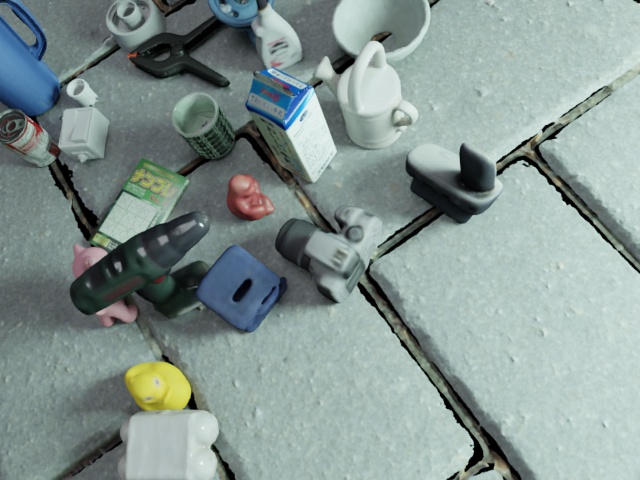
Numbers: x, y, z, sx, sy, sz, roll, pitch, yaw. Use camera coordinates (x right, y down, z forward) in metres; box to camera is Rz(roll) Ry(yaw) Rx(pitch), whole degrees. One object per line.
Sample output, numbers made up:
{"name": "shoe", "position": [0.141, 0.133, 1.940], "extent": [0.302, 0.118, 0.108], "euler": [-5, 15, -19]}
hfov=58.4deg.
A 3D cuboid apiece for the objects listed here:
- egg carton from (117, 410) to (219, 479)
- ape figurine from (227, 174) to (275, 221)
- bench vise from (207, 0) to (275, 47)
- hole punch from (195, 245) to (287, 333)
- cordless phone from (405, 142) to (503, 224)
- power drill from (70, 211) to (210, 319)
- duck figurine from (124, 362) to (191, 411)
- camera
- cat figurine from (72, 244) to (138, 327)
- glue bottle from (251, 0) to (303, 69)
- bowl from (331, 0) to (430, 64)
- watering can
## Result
{"name": "egg carton", "position": [-0.221, 0.303, 0.837], "extent": [0.150, 0.069, 0.107], "euler": [-6, 71, 9]}
{"name": "ape figurine", "position": [-0.121, -0.075, 0.932], "extent": [0.076, 0.092, 0.078], "euler": [-4, 71, 10]}
{"name": "bench vise", "position": [-0.168, -0.460, 1.001], "extent": [0.207, 0.220, 0.121], "euler": [40, 83, 20]}
{"name": "hole punch", "position": [-0.119, 0.075, 0.882], "extent": [0.101, 0.091, 0.109], "euler": [33, 81, 19]}
{"name": "cordless phone", "position": [0.195, -0.112, 0.833], "extent": [0.147, 0.185, 0.094], "euler": [32, 80, 19]}
{"name": "power drill", "position": [-0.236, 0.048, 0.851], "extent": [0.229, 0.209, 0.075], "euler": [-28, 69, 1]}
{"name": "duck figurine", "position": [-0.256, 0.220, 0.863], "extent": [0.104, 0.086, 0.077], "euler": [21, 77, 17]}
{"name": "camera", "position": [0.008, 0.003, 0.876], "extent": [0.136, 0.101, 0.143], "euler": [27, 79, 18]}
{"name": "cat figurine", "position": [-0.352, 0.067, 0.915], "extent": [0.067, 0.118, 0.127], "euler": [-17, 69, 5]}
{"name": "glue bottle", "position": [-0.082, -0.357, 0.975], "extent": [0.078, 0.173, 0.037], "euler": [-27, 69, 2]}
{"name": "bowl", "position": [0.107, -0.365, 0.994], "extent": [0.167, 0.075, 0.167], "euler": [-3, 71, 10]}
{"name": "watering can", "position": [0.069, -0.230, 0.892], "extent": [0.172, 0.194, 0.101], "euler": [6, 73, 13]}
